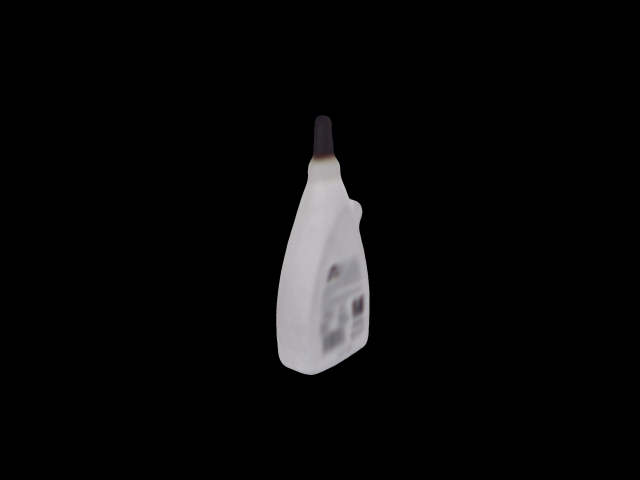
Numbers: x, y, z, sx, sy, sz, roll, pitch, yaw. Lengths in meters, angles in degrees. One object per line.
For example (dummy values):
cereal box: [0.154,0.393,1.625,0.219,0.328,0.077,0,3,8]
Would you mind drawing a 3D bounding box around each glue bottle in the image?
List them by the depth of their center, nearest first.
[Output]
glue bottle: [0.004,0.001,0.400,0.037,0.173,0.078,11,17,38]
